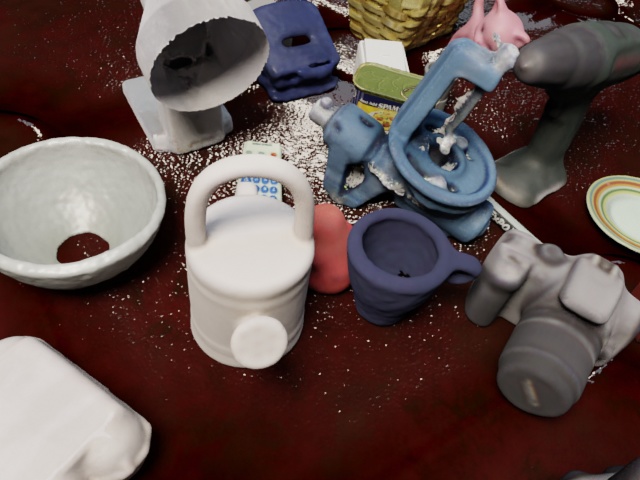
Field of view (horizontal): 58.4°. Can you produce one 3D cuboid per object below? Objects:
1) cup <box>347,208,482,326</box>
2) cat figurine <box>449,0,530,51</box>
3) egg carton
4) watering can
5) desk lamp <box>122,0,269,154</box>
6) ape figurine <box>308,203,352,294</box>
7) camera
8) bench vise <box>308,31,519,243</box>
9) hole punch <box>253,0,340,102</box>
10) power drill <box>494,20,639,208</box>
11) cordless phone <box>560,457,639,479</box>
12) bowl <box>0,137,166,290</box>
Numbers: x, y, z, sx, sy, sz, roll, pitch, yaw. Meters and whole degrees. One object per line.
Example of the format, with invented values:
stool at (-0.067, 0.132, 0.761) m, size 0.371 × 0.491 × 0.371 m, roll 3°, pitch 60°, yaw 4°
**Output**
cup at (0.077, 0.035, 0.515) m, size 0.117 × 0.095 × 0.091 m, roll 10°, pitch 49°, yaw 0°
cat figurine at (0.238, -0.291, 0.803) m, size 0.067 × 0.118 × 0.127 m, roll -4°, pitch 51°, yaw -12°
egg carton at (-0.200, 0.138, 0.401) m, size 0.150 × 0.069 × 0.107 m, roll 30°, pitch 52°, yaw 16°
watering can at (-0.051, 0.017, 0.445) m, size 0.101 × 0.194 × 0.172 m, roll -20°, pitch 56°, yaw -24°
desk lamp at (-0.146, -0.193, 0.595) m, size 0.118 × 0.213 × 0.202 m, roll -21°, pitch 56°, yaw -24°
ape figurine at (0.005, 0.002, 0.534) m, size 0.078 × 0.092 × 0.076 m, roll -17°, pitch 55°, yaw -22°
camera at (0.196, 0.071, 0.500) m, size 0.143 × 0.101 × 0.137 m, roll 31°, pitch 52°, yaw 17°
bench vise at (0.087, -0.101, 0.551) m, size 0.207 × 0.220 × 0.121 m, roll 10°, pitch 49°, yaw 0°
hole punch at (-0.033, -0.245, 0.739) m, size 0.109 × 0.091 × 0.101 m, roll -21°, pitch 56°, yaw -24°
power drill at (0.255, -0.139, 0.617) m, size 0.230 × 0.208 × 0.075 m, roll -29°, pitch 59°, yaw -29°
cordless phone at (0.215, 0.178, 0.357) m, size 0.148 × 0.185 × 0.094 m, roll -4°, pitch 51°, yaw -12°
bowl at (-0.223, -0.014, 0.523) m, size 0.167 × 0.075 × 0.167 m, roll 5°, pitch 49°, yaw -5°
